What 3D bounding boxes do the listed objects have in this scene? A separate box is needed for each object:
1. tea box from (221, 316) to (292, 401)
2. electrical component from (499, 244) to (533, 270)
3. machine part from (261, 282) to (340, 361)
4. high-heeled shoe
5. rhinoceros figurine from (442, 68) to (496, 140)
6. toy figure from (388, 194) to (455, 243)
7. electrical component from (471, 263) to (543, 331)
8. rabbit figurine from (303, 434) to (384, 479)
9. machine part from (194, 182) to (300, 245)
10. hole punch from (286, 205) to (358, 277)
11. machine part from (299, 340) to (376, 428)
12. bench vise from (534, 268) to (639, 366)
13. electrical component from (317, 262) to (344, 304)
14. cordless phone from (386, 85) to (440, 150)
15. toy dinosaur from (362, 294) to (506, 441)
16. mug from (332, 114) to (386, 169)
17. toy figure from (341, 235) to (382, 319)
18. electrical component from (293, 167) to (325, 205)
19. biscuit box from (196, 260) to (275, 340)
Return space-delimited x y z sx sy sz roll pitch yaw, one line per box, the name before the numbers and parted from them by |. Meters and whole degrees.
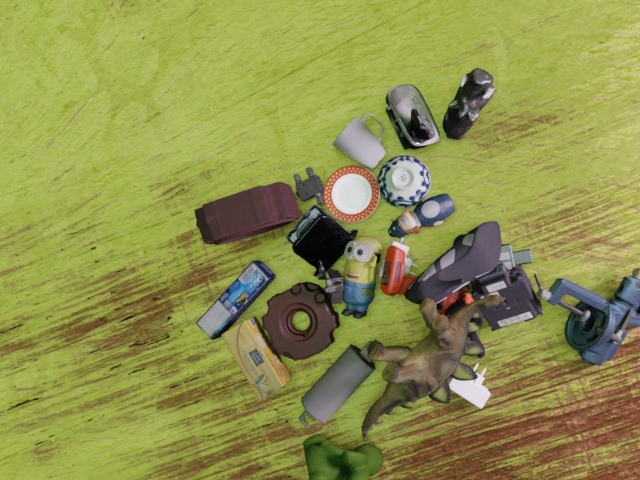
tea box | -0.141 0.263 1.209 0.068 0.098 0.169 -32 82 6
electrical component | 0.398 0.046 1.157 0.119 0.047 0.074 -7 88 10
machine part | -0.044 0.184 1.218 0.179 0.056 0.179 0 89 10
high-heeled shoe | 0.278 0.048 1.114 0.145 0.249 0.086 -24 102 49
rhinoceros figurine | 0.305 -0.286 1.116 0.073 0.190 0.112 37 67 9
toy figure | 0.219 -0.051 1.186 0.154 0.057 0.064 -27 46 9
electrical component | 0.382 0.113 1.114 0.115 0.058 0.134 -23 116 24
rabbit figurine | 0.056 0.476 1.157 0.170 0.159 0.121 -10 76 -7
machine part | -0.153 -0.054 1.168 0.201 0.201 0.087 -17 88 8
hole punch | -0.002 -0.004 1.210 0.115 0.092 0.142 39 94 -28
machine part | 0.040 0.317 1.189 0.079 0.079 0.243 43 96 8
bench vise | 0.555 0.134 1.083 0.240 0.129 0.223 25 112 -9
electrical component | 0.022 0.094 1.167 0.045 0.102 0.078 0 113 -12
cordless phone | 0.190 -0.269 1.132 0.089 0.184 0.146 -25 85 12
toy dinosaur | 0.201 0.264 1.089 0.198 0.105 0.471 30 118 -27
mug | 0.101 -0.218 1.202 0.107 0.081 0.109 43 91 -4
toy figure | 0.088 0.079 1.186 0.082 0.089 0.180 7 102 14
electrical component | -0.025 -0.117 1.234 0.063 0.021 0.094 -26 78 22
biscuit box | -0.192 0.137 1.239 0.059 0.063 0.202 44 94 9
